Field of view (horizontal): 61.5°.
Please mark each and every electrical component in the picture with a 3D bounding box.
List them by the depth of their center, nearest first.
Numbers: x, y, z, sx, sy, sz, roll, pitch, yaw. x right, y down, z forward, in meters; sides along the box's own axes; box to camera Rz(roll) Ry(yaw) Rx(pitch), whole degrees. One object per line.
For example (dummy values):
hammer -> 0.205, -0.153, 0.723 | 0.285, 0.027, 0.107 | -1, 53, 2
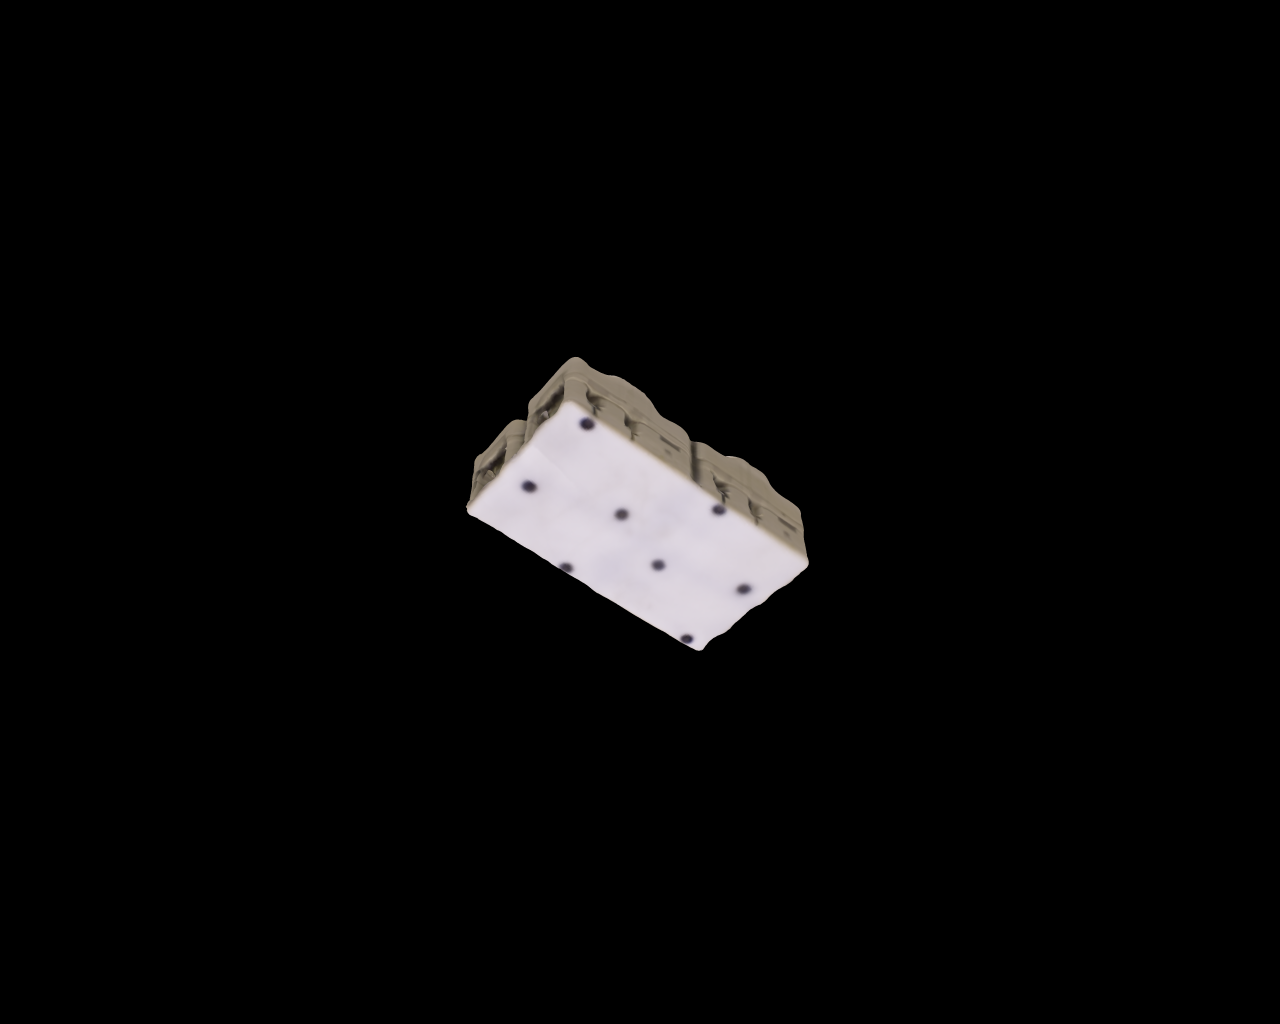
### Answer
electrical component -> 0.001, -0.003, 0.650 | 0.186, 0.060, 0.105 | 33, -58, -24
